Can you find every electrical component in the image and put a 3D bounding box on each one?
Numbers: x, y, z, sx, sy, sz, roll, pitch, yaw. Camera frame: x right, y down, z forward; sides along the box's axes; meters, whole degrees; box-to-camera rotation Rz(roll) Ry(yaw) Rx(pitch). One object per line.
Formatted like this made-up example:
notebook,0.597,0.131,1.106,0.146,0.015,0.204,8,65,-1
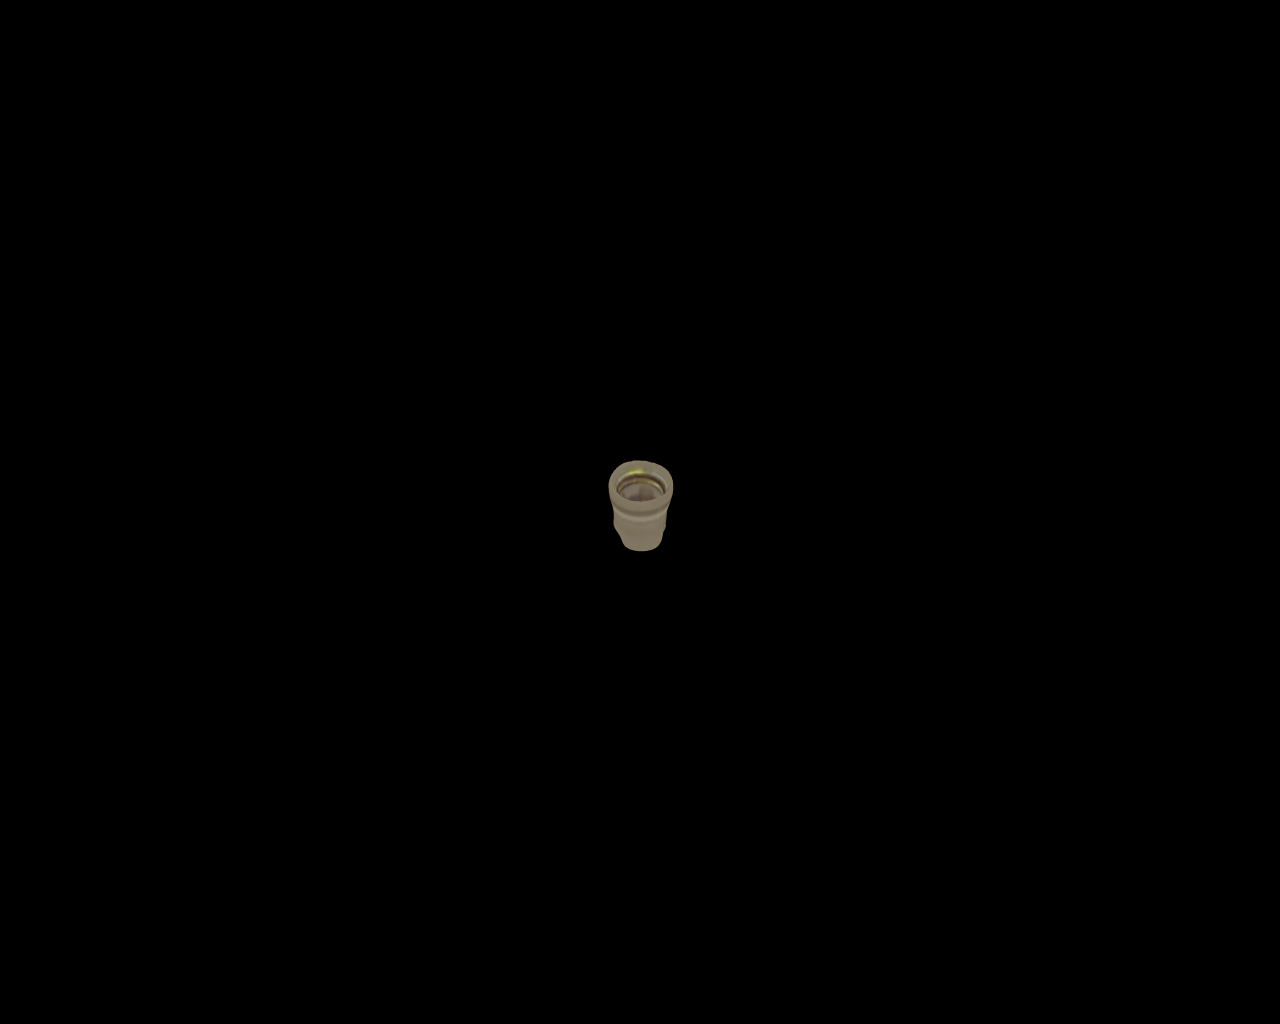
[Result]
electrical component,0.001,-0.003,0.650,0.040,0.046,0.040,0,43,0
